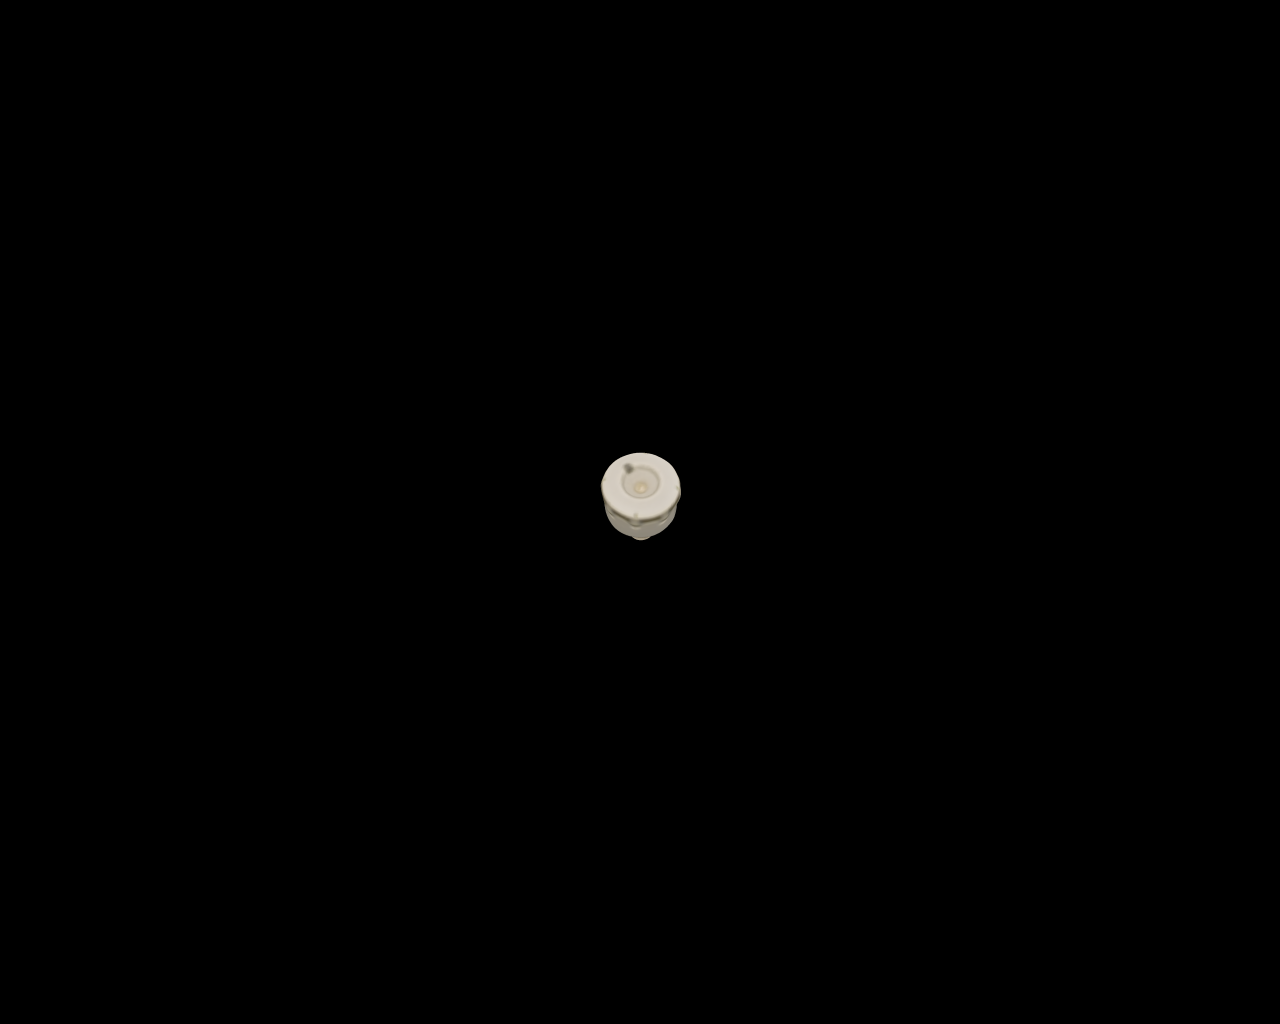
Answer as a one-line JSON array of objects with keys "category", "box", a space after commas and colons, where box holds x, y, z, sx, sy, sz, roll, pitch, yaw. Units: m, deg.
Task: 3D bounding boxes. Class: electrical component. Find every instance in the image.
[{"category": "electrical component", "box": [0.001, -0.003, 0.650, 0.048, 0.048, 0.062, 0, -30, 0]}]
